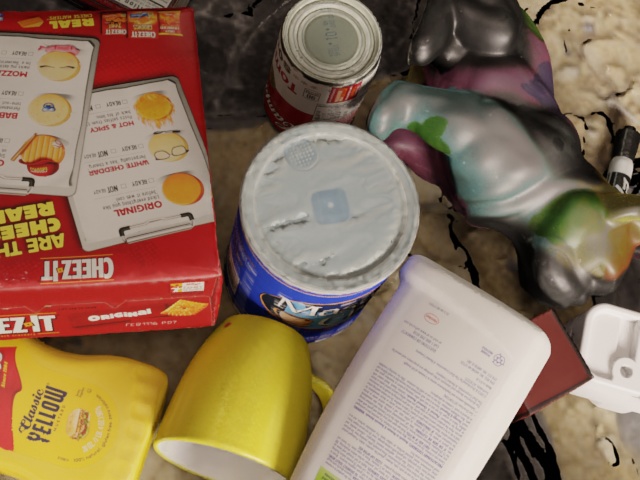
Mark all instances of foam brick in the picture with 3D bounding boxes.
[{"bbox_3d":[0.130,0.085,0.690,0.053,0.078,0.051,-26,78,-17],"label":"foam brick"}]

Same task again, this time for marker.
[{"bbox_3d":[0.212,-0.029,0.769,0.020,0.020,0.121,19,70,-3],"label":"marker"}]

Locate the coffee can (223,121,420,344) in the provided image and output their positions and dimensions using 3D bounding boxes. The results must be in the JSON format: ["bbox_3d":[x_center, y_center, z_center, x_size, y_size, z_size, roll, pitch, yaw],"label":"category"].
[{"bbox_3d":[-0.004,0.001,0.662,0.102,0.140,0.103,3,72,-8],"label":"coffee can"}]

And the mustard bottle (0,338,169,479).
[{"bbox_3d":[-0.195,0.096,0.645,0.191,0.058,0.096,19,76,-2],"label":"mustard bottle"}]

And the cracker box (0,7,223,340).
[{"bbox_3d":[-0.152,-0.046,0.664,0.164,0.072,0.214,-3,57,-9],"label":"cracker box"}]

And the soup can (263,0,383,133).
[{"bbox_3d":[0.000,-0.113,0.719,0.068,0.102,0.068,3,73,-8],"label":"soup can"}]

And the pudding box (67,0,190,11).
[{"bbox_3d":[-0.127,-0.206,0.762,0.090,0.039,0.113,28,72,0],"label":"pudding box"}]

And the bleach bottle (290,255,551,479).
[{"bbox_3d":[0.025,0.137,0.605,0.103,0.068,0.250,32,80,21],"label":"bleach bottle"}]
